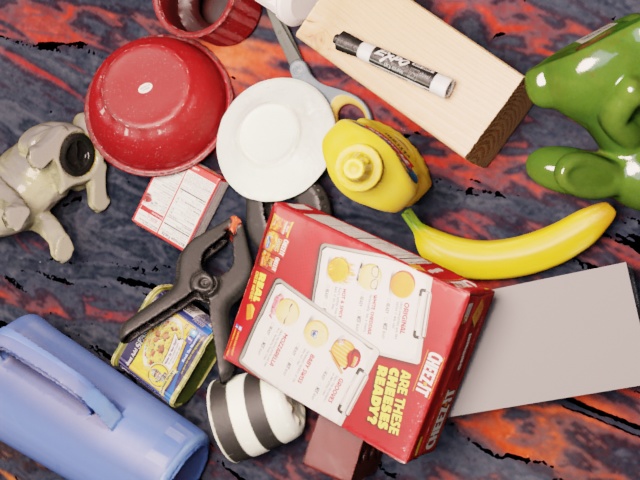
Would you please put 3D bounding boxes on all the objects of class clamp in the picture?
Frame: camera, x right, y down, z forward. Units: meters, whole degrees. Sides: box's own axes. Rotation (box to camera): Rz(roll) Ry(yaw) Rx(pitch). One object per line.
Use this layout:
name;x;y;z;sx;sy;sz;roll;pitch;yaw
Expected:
clamp;-0.007;0.001;1.066;0.165;0.036;0.210;-28;76;22
clamp;-0.108;0.059;1.071;0.120;0.039;0.171;31;71;4

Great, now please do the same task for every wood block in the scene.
wood block;0.093;-0.166;1.007;0.206;0.090;0.091;38;101;19

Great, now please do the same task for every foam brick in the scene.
foam brick;0.027;0.196;1.025;0.051;0.078;0.053;20;95;22

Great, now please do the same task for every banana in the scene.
banana;0.173;0.004;0.990;0.198;0.037;0.069;-2;112;17

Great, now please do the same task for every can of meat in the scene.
can of meat;-0.154;0.111;1.111;0.084;0.057;0.102;34;101;17

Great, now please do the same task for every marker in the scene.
marker;0.064;-0.159;0.959;0.121;0.020;0.020;28;98;20

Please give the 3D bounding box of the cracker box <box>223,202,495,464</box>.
cracker box;0.031;0.079;0.977;0.214;0.072;0.164;25;104;28

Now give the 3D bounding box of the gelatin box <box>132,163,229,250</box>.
gelatin box;-0.147;-0.041;1.128;0.073;0.030;0.089;29;98;18

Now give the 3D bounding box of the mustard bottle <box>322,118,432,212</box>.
mustard bottle;0.048;-0.068;0.960;0.058;0.191;0.096;-44;85;14

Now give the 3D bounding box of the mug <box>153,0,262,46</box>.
mug;-0.111;-0.257;1.094;0.093;0.081;0.117;3;89;21

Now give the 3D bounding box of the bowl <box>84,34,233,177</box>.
bowl;-0.173;-0.149;1.103;0.162;0.055;0.162;-2;76;6

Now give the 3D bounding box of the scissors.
scissors;-0.001;-0.170;1.084;0.096;0.016;0.202;-11;84;19

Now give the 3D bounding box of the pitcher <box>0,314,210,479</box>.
pitcher;-0.239;0.183;1.095;0.243;0.149;0.145;28;104;15
